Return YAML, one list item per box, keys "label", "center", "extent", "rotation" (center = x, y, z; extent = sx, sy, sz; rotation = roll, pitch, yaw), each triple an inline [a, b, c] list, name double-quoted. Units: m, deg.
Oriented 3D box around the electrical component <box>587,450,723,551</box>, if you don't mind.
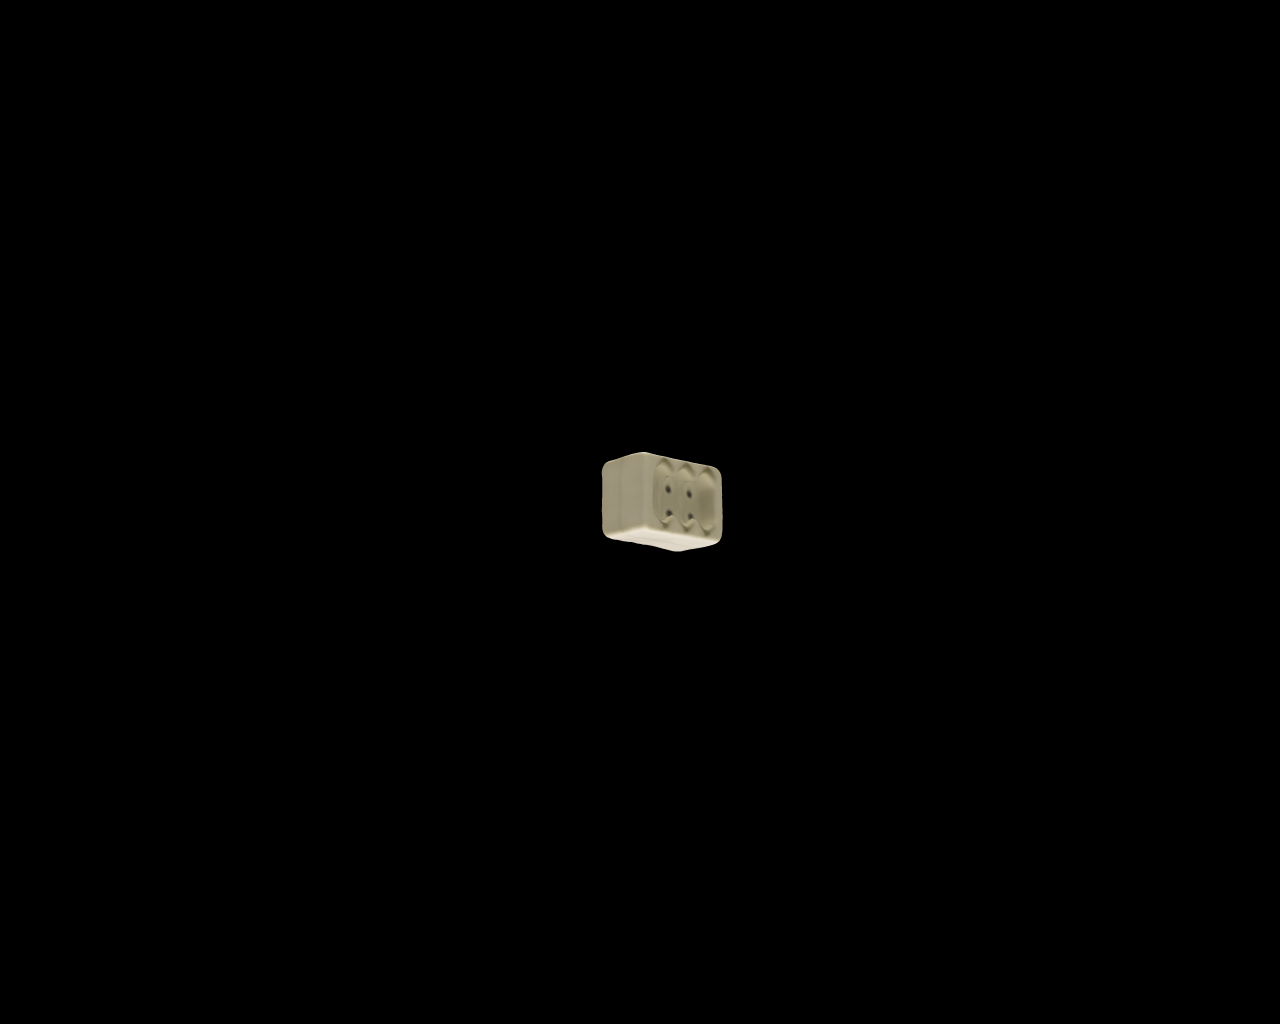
- label: "electrical component"
  center: [0.001, -0.003, 0.650]
  extent: [0.066, 0.047, 0.076]
  rotation: [11, -16, -42]
